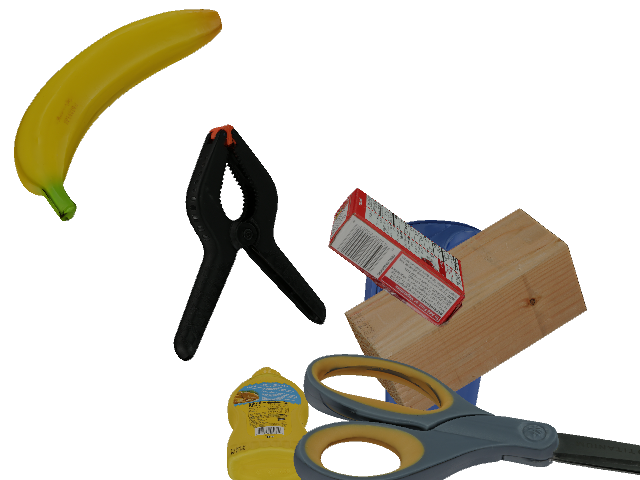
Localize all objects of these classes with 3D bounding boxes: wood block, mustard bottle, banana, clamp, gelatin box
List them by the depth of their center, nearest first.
[{"bbox_3d":[-0.134,-0.090,0.667,0.069,0.197,0.037,27,-35,4],"label":"banana"},{"bbox_3d":[0.049,0.010,0.677,0.089,0.030,0.073,36,15,-6],"label":"gelatin box"},{"bbox_3d":[-0.068,-0.001,0.992,0.164,0.210,0.036,-4,0,-37],"label":"clamp"},{"bbox_3d":[0.142,0.070,1.041,0.206,0.091,0.090,-30,33,-8],"label":"wood block"},{"bbox_3d":[-0.061,0.208,1.255,0.096,0.058,0.191,-3,27,-3],"label":"mustard bottle"}]

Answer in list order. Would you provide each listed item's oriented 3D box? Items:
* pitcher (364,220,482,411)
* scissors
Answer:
[{"bbox_3d":[0.130,0.106,1.258,0.149,0.243,0.145,7,18,10],"label":"pitcher"},{"bbox_3d":[0.077,0.094,0.449,0.202,0.016,0.096,16,34,23],"label":"scissors"}]
